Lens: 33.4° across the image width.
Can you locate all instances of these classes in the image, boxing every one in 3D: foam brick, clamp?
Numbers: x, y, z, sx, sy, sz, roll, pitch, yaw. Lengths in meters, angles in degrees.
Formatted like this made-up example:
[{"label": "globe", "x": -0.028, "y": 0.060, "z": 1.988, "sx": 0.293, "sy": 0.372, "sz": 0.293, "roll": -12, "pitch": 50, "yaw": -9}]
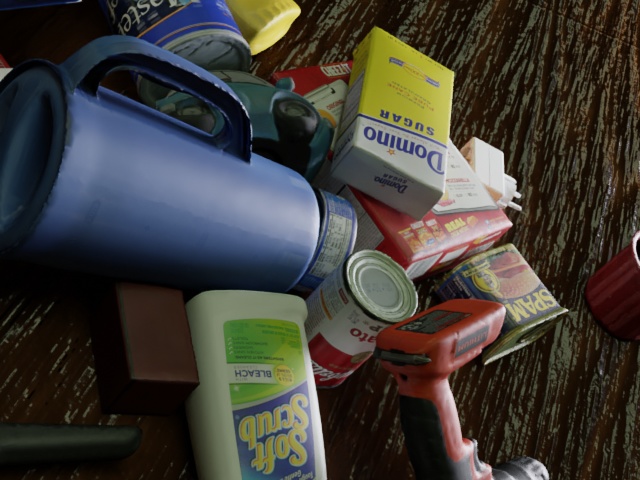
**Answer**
[{"label": "foam brick", "x": -0.123, "y": 0.076, "z": 0.742, "sx": 0.051, "sy": 0.053, "sz": 0.078, "roll": 7, "pitch": 53, "yaw": -33}, {"label": "clamp", "x": -0.230, "y": 0.106, "z": 0.646, "sx": 0.165, "sy": 0.036, "sz": 0.209, "roll": 48, "pitch": 42, "yaw": 14}]

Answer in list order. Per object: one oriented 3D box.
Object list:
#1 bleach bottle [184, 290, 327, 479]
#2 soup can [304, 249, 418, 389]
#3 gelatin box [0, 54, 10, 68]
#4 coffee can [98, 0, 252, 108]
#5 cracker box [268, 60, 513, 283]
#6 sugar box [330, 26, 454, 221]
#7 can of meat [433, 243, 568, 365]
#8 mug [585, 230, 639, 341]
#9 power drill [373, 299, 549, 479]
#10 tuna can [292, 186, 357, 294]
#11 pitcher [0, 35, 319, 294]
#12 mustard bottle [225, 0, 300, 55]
[{"label": "bleach bottle", "x": -0.035, "y": 0.158, "z": 0.734, "sx": 0.102, "sy": 0.068, "sz": 0.251, "roll": 7, "pitch": 54, "yaw": -33}, {"label": "soup can", "x": 0.020, "y": 0.062, "z": 0.826, "sx": 0.068, "sy": 0.102, "sz": 0.068, "roll": 21, "pitch": 45, "yaw": -23}, {"label": "gelatin box", "x": -0.292, "y": -0.149, "z": 0.821, "sx": 0.073, "sy": 0.030, "sz": 0.089, "roll": -21, "pitch": 70, "yaw": -46}, {"label": "coffee can", "x": -0.133, "y": -0.195, "z": 0.929, "sx": 0.102, "sy": 0.103, "sz": 0.140, "roll": -5, "pitch": 59, "yaw": -40}, {"label": "cracker box", "x": 0.054, "y": -0.063, "z": 0.983, "sx": 0.163, "sy": 0.072, "sz": 0.214, "roll": -18, "pitch": 67, "yaw": -46}, {"label": "sugar box", "x": 0.067, "y": -0.106, "z": 0.939, "sx": 0.093, "sy": 0.048, "sz": 0.176, "roll": 26, "pitch": 41, "yaw": -16}, {"label": "can of meat", "x": 0.164, "y": 0.056, "z": 0.977, "sx": 0.101, "sy": 0.058, "sz": 0.084, "roll": -15, "pitch": 63, "yaw": -45}, {"label": "mug", "x": 0.336, "y": 0.055, "z": 1.088, "sx": 0.117, "sy": 0.082, "sz": 0.093, "roll": 29, "pitch": 43, "yaw": -14}, {"label": "power drill", "x": 0.109, "y": 0.143, "z": 0.792, "sx": 0.184, "sy": 0.057, "sz": 0.188, "roll": -18, "pitch": 104, "yaw": -46}, {"label": "tuna can", "x": -0.006, "y": 0.001, "z": 0.871, "sx": 0.033, "sy": 0.086, "sz": 0.086, "roll": 20, "pitch": 46, "yaw": -26}, {"label": "pitcher", "x": -0.112, "y": -0.036, "z": 0.756, "sx": 0.242, "sy": 0.149, "sz": 0.145, "roll": 17, "pitch": 72, "yaw": -42}, {"label": "mustard bottle", "x": -0.112, "y": -0.266, "z": 1.039, "sx": 0.191, "sy": 0.058, "sz": 0.096, "roll": 44, "pitch": 37, "yaw": 3}]
